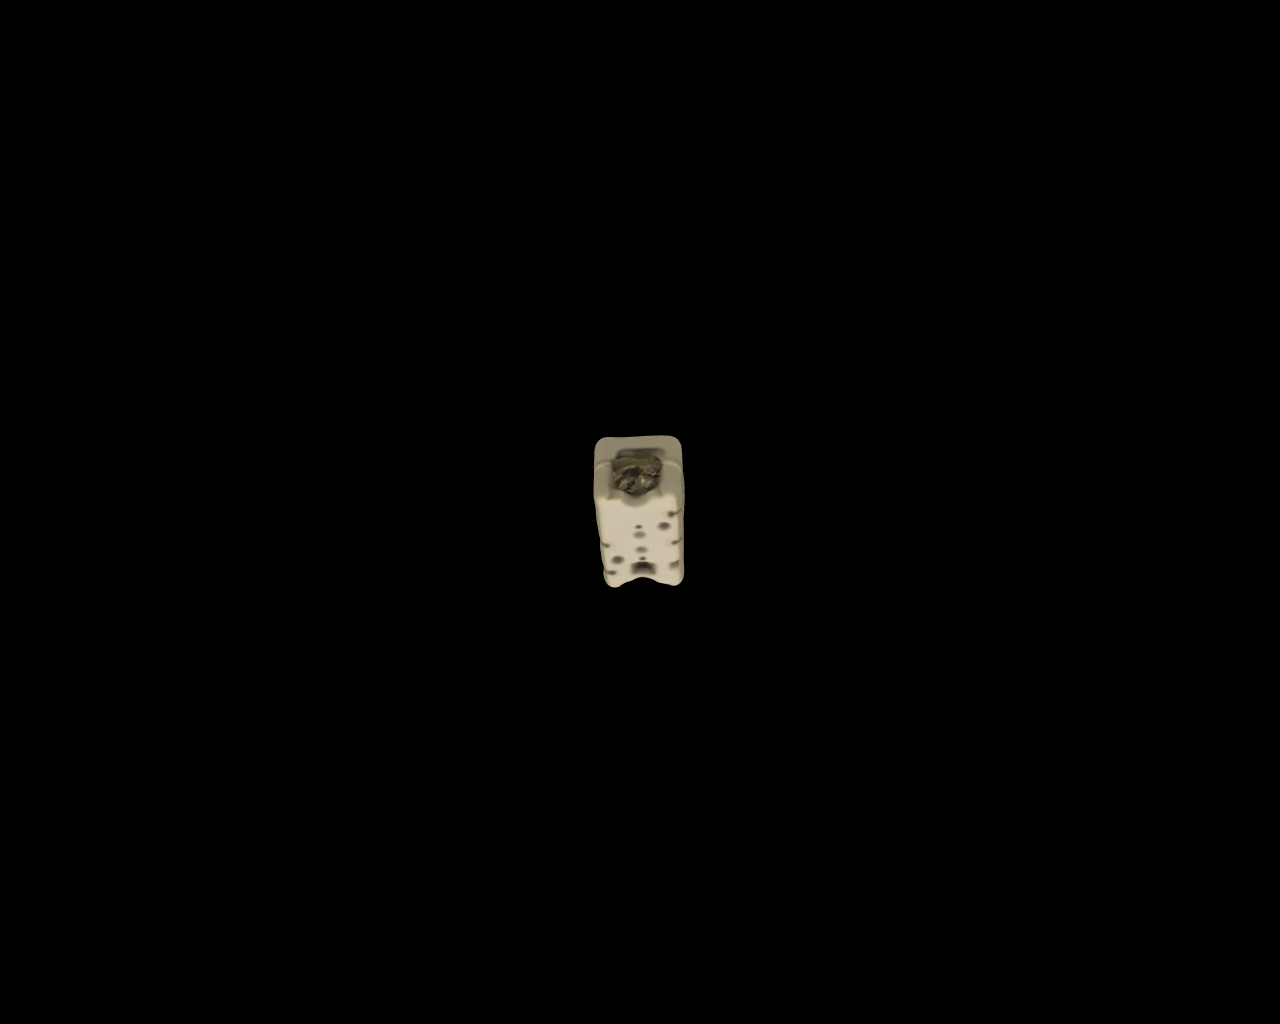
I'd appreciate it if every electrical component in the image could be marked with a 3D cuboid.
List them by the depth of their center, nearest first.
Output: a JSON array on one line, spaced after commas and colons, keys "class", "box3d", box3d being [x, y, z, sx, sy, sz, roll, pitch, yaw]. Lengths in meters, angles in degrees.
[{"class": "electrical component", "box3d": [0.001, -0.003, 0.650, 0.050, 0.056, 0.089, -2, -40, 2]}]
